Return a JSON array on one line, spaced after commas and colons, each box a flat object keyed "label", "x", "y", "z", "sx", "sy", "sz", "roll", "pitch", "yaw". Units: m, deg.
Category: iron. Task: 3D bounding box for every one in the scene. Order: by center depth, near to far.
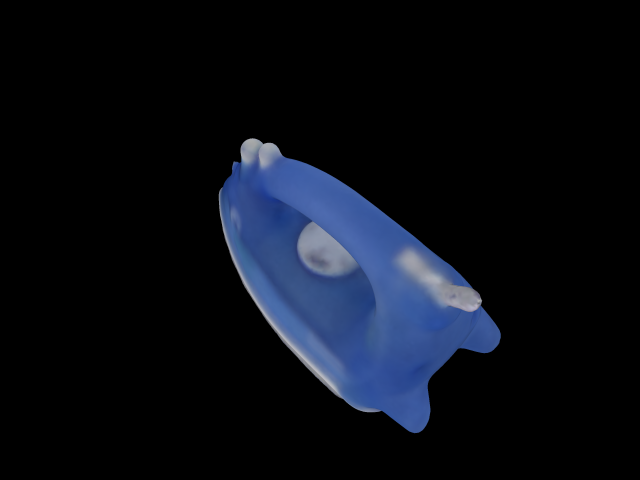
[{"label": "iron", "x": 0.004, "y": 0.001, "z": 0.400, "sx": 0.257, "sy": 0.141, "sz": 0.119, "roll": 40, "pitch": 66, "yaw": 22}]
